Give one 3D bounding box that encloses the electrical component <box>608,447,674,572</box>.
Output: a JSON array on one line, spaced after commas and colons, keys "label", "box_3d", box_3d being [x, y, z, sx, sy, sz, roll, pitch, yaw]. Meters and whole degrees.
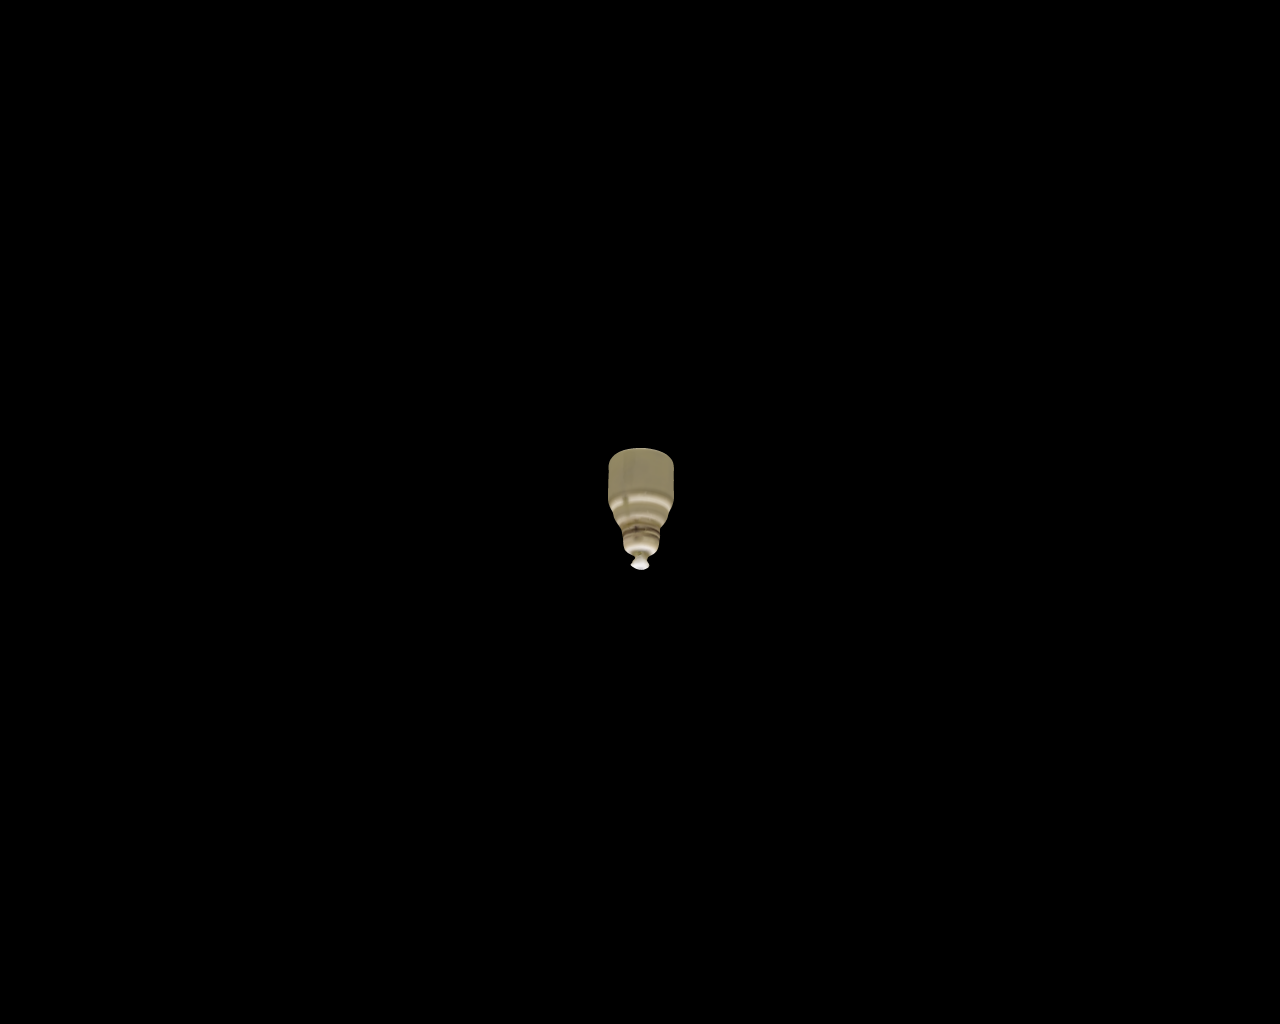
[{"label": "electrical component", "box_3d": [0.001, -0.003, 0.650, 0.040, 0.078, 0.040, 0, -23, 0]}]
